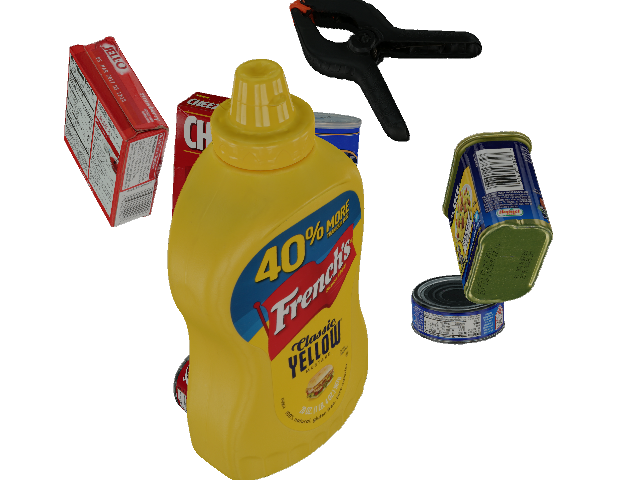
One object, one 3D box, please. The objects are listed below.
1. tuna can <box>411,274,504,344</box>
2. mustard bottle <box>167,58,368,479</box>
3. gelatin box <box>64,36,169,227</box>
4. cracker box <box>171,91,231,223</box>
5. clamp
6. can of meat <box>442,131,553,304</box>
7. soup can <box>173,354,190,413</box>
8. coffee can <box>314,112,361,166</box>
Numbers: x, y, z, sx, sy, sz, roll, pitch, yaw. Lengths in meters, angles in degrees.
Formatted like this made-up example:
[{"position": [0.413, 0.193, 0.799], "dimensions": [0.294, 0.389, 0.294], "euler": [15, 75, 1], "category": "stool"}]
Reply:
[{"position": [0.126, 0.062, 0.982], "dimensions": [0.086, 0.034, 0.086], "euler": [-3, 20, 1], "category": "tuna can"}, {"position": [-0.020, 0.011, 0.458], "dimensions": [0.058, 0.192, 0.096], "euler": [30, 48, 34], "category": "mustard bottle"}, {"position": [-0.122, -0.063, 0.631], "dimensions": [0.030, 0.073, 0.089], "euler": [-21, -25, -28], "category": "gelatin box"}, {"position": [-0.107, -0.070, 1.395], "dimensions": [0.164, 0.214, 0.072], "euler": [13, 27, 14], "category": "cracker box"}, {"position": [0.051, -0.170, 0.930], "dimensions": [0.120, 0.172, 0.039], "euler": [-40, -23, -19], "category": "clamp"}, {"position": [0.128, -0.014, 0.777], "dimensions": [0.057, 0.084, 0.102], "euler": [-3, -36, -5], "category": "can of meat"}, {"position": [-0.073, 0.139, 0.908], "dimensions": [0.068, 0.068, 0.102], "euler": [0, 18, -36], "category": "soup can"}, {"position": [-0.012, -0.063, 1.138], "dimensions": [0.103, 0.140, 0.103], "euler": [4, 12, -1], "category": "coffee can"}]
